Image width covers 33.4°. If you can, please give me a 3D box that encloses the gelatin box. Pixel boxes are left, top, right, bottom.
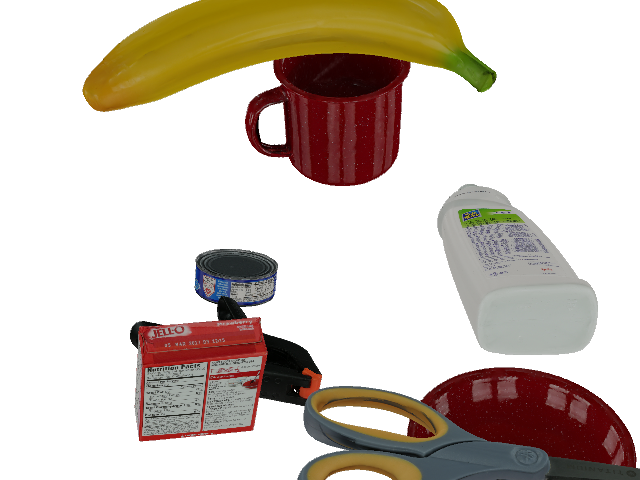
[{"bbox_3d":[-0.074,0.084,0.644,0.073,0.030,0.089,-4,-41,-14],"label":"gelatin box"}]

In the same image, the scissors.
[{"bbox_3d":[0.077,0.109,0.468,0.202,0.016,0.096,14,32,23],"label":"scissors"}]

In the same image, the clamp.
[{"bbox_3d":[-0.063,0.092,0.914,0.172,0.039,0.120,22,29,25],"label":"clamp"}]

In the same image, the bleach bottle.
[{"bbox_3d":[0.166,0.010,0.965,0.102,0.068,0.251,-1,26,-3],"label":"bleach bottle"}]

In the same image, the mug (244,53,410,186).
[{"bbox_3d":[0.004,-0.089,0.743,0.117,0.081,0.093,-18,46,-15],"label":"mug"}]

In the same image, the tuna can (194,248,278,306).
[{"bbox_3d":[-0.088,0.038,1.110,0.086,0.034,0.086,5,19,-2],"label":"tuna can"}]

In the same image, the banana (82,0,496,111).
[{"bbox_3d":[-0.016,-0.098,0.519,0.197,0.037,0.069,-6,45,-8],"label":"banana"}]

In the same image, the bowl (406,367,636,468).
[{"bbox_3d":[0.143,0.164,0.776,0.162,0.055,0.162,-1,35,0],"label":"bowl"}]
